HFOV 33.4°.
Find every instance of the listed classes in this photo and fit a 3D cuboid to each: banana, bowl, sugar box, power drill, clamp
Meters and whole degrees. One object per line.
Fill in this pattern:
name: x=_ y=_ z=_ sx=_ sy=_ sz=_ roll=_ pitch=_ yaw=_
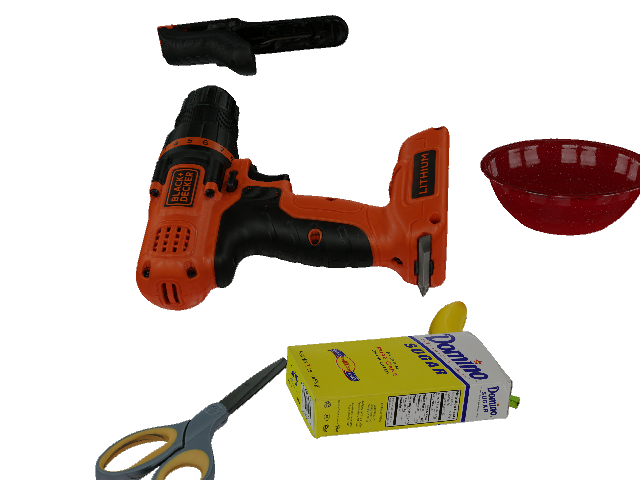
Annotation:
banana: x=0.150 y=0.123 z=1.157 sx=0.069 sy=0.037 sz=0.198 roll=10 pitch=27 yaw=-17
bowl: x=0.234 y=-0.048 z=1.022 sx=0.162 sy=0.055 sz=0.162 roll=-2 pitch=24 yaw=1
sugar box: x=0.066 y=0.122 z=0.924 sx=0.176 sy=0.048 sz=0.093 roll=-6 pitch=26 yaw=-15
power drill: x=-0.013 y=-0.033 z=0.670 sx=0.188 sy=0.184 sz=0.057 roll=0 pitch=-42 yaw=7
clamp: x=-0.064 y=-0.164 z=0.872 sx=0.120 sy=0.039 sz=0.172 roll=-16 pitch=23 yaw=-37

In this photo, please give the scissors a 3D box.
scissors: x=-0.076 y=0.148 z=0.824 sx=0.201 sy=0.016 sz=0.096 roll=-22 pitch=35 yaw=-35
